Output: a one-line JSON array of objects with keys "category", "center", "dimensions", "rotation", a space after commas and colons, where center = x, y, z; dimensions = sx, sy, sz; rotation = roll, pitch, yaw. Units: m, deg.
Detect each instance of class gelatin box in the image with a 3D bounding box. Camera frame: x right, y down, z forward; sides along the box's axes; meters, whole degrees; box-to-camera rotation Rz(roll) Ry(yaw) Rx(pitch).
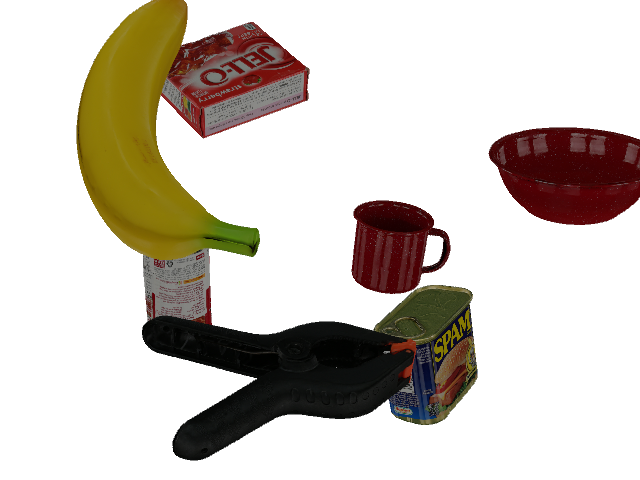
[{"category": "gelatin box", "center": [-0.063, -0.114, 0.745], "dimensions": [0.089, 0.030, 0.073], "rotation": [-24, 49, -25]}]

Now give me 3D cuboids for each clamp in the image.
[{"category": "clamp", "center": [-0.021, 0.086, 0.645], "dimensions": [0.171, 0.039, 0.120], "rotation": [-1, 37, -9]}]

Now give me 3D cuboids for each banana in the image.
[{"category": "banana", "center": [-0.083, -0.054, 0.513], "dimensions": [0.069, 0.198, 0.037], "rotation": [-6, -43, -16]}]

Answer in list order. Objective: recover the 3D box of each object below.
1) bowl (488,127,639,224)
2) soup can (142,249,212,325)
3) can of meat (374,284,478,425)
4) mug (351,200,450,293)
[{"category": "bowl", "center": [0.240, -0.058, 1.013], "dimensions": [0.162, 0.055, 0.162], "rotation": [-1, 25, 0]}, {"category": "soup can", "center": [-0.147, 0.046, 1.101], "dimensions": [0.068, 0.102, 0.068], "rotation": [0, 22, 0]}, {"category": "can of meat", "center": [0.095, 0.098, 0.921], "dimensions": [0.058, 0.084, 0.101], "rotation": [5, 26, 33]}, {"category": "mug", "center": [0.092, 0.010, 1.235], "dimensions": [0.117, 0.081, 0.093], "rotation": [3, 25, -6]}]
